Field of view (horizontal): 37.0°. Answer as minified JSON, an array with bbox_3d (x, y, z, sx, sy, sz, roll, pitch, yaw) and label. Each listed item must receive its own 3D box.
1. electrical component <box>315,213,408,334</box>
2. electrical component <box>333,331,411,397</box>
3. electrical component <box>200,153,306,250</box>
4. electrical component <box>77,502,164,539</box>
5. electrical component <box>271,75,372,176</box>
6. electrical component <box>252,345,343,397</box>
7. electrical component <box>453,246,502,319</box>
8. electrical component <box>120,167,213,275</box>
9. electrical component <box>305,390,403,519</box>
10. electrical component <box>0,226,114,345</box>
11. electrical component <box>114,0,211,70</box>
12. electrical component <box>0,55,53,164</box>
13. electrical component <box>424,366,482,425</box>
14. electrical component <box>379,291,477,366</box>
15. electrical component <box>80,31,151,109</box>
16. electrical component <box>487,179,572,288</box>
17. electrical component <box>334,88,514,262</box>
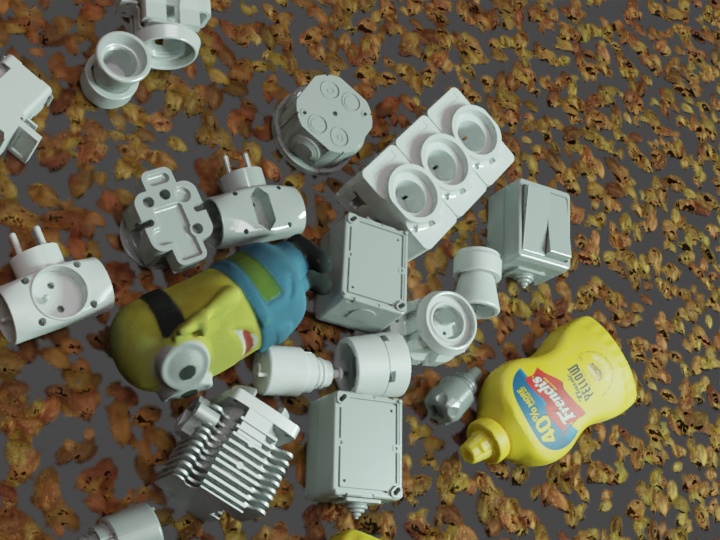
[{"bbox_3d":[0.000,0.000,0.919,0.062,0.061,0.096,17,57,-24],"label":"electrical component"},{"bbox_3d":[0.009,0.080,0.896,0.047,0.055,0.055,-2,74,-26],"label":"electrical component"},{"bbox_3d":[-0.094,-0.060,0.894,0.077,0.043,0.079,-11,78,-32],"label":"electrical component"},{"bbox_3d":[-0.175,0.193,0.759,0.078,0.040,0.040,-16,81,-33],"label":"electrical component"},{"bbox_3d":[-0.033,-0.128,0.947,0.080,0.051,0.080,10,68,-26],"label":"electrical component"},{"bbox_3d":[-0.051,0.082,0.869,0.078,0.040,0.040,6,70,-28],"label":"electrical component"},{"bbox_3d":[0.106,0.012,0.981,0.045,0.045,0.055,16,65,-24],"label":"electrical component"},{"bbox_3d":[-0.155,-0.033,0.841,0.058,0.057,0.078,-22,84,-33],"label":"electrical component"},{"bbox_3d":[-0.007,0.150,0.857,0.062,0.061,0.096,11,68,-26],"label":"electrical component"},{"bbox_3d":[-0.232,0.006,0.791,0.077,0.044,0.079,-21,84,-33],"label":"electrical component"},{"bbox_3d":[-0.163,-0.204,0.898,0.078,0.058,0.057,5,68,-28],"label":"electrical component"},{"bbox_3d":[-0.272,-0.125,0.817,0.081,0.042,0.063,41,56,-12],"label":"electrical component"},{"bbox_3d":[0.086,0.106,0.942,0.061,0.035,0.035,-40,94,-36],"label":"electrical component"},{"bbox_3d":[0.065,0.051,0.936,0.078,0.057,0.058,7,69,-27],"label":"electrical component"},{"bbox_3d":[-0.197,-0.159,0.863,0.045,0.055,0.045,10,68,-26],"label":"electrical component"},{"bbox_3d":[0.161,-0.031,1.017,0.062,0.061,0.096,15,66,-25],"label":"electrical component"},{"bbox_3d":[0.063,-0.087,0.981,0.089,0.062,0.150,49,57,-6],"label":"electrical component"}]
